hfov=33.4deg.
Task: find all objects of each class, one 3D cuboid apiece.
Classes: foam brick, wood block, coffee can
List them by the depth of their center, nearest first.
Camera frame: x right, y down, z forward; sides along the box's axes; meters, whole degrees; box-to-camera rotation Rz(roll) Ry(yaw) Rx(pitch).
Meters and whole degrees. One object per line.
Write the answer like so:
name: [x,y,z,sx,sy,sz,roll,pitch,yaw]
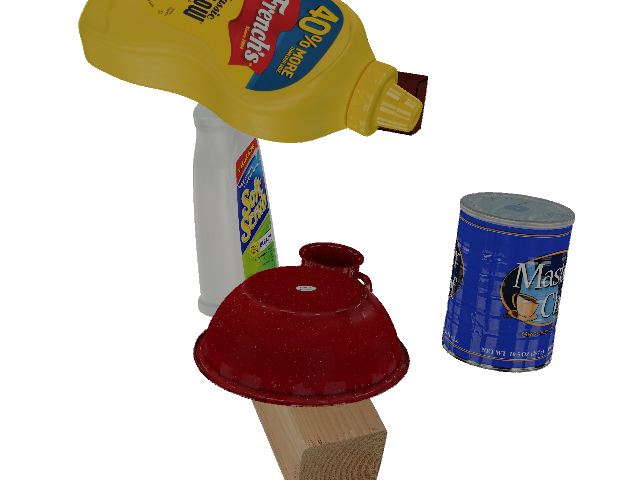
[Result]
coffee can: [0.170,0.036,0.976,0.103,0.140,0.103,5,16,-2]
foam brick: [0.056,-0.133,1.002,0.078,0.051,0.053,12,17,14]
wood block: [-0.016,0.157,1.111,0.090,0.090,0.206,-9,43,-19]

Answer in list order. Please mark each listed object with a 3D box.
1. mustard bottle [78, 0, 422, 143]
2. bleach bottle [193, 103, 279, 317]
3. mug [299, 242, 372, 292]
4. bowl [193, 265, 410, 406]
mustard bottle: [-0.032,-0.106,0.600,0.192,0.096,0.058,25,-30,13]
bleach bottle: [-0.097,-0.050,1.115,0.068,0.251,0.102,7,27,27]
mug: [0.021,0.060,1.509,0.117,0.081,0.093,18,24,27]
bowl: [-0.012,0.060,0.786,0.162,0.055,0.162,3,20,-1]
